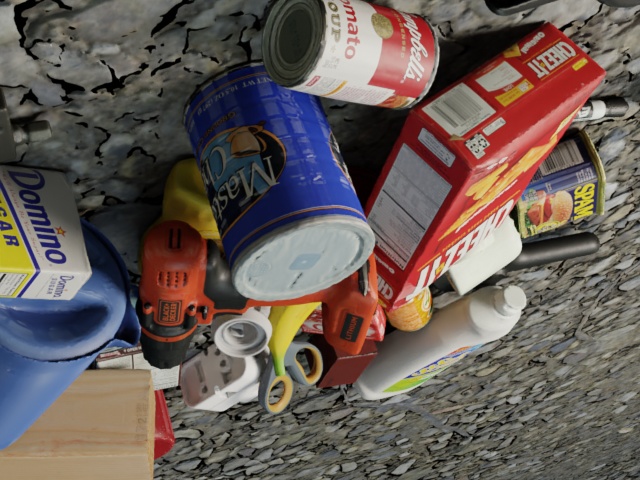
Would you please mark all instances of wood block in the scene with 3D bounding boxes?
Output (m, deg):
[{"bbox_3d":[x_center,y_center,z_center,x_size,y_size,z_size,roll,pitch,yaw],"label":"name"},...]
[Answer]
[{"bbox_3d":[-0.265,0.181,1.027,0.206,0.090,0.091,0,150,-5],"label":"wood block"}]

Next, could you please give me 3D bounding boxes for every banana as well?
[{"bbox_3d":[0.013,0.049,1.048,0.198,0.037,0.069,-39,108,8],"label":"banana"}]

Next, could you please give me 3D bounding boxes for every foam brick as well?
[{"bbox_3d":[0.022,0.127,1.214,0.052,0.051,0.078,-5,149,-25],"label":"foam brick"}]

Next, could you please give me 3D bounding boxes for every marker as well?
[{"bbox_3d":[0.219,-0.112,0.932,0.121,0.020,0.020,-8,151,-22],"label":"marker"}]

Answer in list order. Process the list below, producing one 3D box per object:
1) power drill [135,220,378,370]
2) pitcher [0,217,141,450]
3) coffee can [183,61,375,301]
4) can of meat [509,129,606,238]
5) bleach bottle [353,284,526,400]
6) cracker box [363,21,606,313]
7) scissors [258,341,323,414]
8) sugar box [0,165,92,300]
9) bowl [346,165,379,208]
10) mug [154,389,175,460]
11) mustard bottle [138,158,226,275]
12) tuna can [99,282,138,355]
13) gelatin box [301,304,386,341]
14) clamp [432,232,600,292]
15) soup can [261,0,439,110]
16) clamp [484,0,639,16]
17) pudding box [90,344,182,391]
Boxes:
[{"bbox_3d":[-0.055,0.055,0.864,0.187,0.057,0.185,2,147,-9],"label":"power drill"},{"bbox_3d":[-0.266,0.081,0.872,0.144,0.149,0.243,-17,161,-40],"label":"pitcher"},{"bbox_3d":[-0.031,-0.042,0.762,0.102,0.140,0.103,-15,153,-8],"label":"coffee can"},{"bbox_3d":[0.219,-0.050,1.010,0.084,0.057,0.102,-19,153,4],"label":"can of meat"},{"bbox_3d":[0.135,0.109,1.193,0.102,0.068,0.251,-8,161,-33],"label":"bleach bottle"},{"bbox_3d":[0.117,-0.052,0.856,0.164,0.072,0.214,-35,162,-31],"label":"cracker box"},{"bbox_3d":[-0.055,0.119,1.108,0.096,0.016,0.201,-55,143,-9],"label":"scissors"},{"bbox_3d":[-0.251,-0.009,0.731,0.175,0.093,0.048,2,146,-38],"label":"sugar box"},{"bbox_3d":[-0.006,0.001,0.955,0.162,0.055,0.162,-15,152,-8],"label":"bowl"},{"bbox_3d":[-0.213,0.200,1.158,0.117,0.081,0.093,-35,149,28],"label":"mug"},{"bbox_3d":[-0.102,0.009,0.897,0.096,0.058,0.192,11,144,-18],"label":"mustard bottle"},{"bbox_3d":[-0.198,0.073,0.984,0.086,0.034,0.086,-16,153,-8],"label":"tuna can"},{"bbox_3d":[0.020,0.076,1.100,0.089,0.030,0.073,6,157,13],"label":"gelatin box"},{"bbox_3d":[0.193,0.024,1.147,0.165,0.036,0.209,-34,150,33],"label":"clamp"},{"bbox_3d":[0.020,-0.128,0.716,0.102,0.068,0.069,5,144,-39],"label":"soup can"},{"bbox_3d":[0.206,-0.203,0.735,0.171,0.039,0.120,-10,157,-27],"label":"clamp"},{"bbox_3d":[-0.186,0.120,1.077,0.090,0.039,0.114,-11,154,-16],"label":"pudding box"}]
